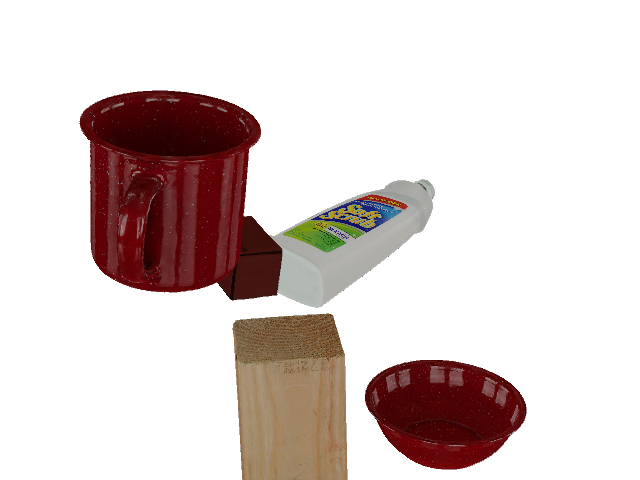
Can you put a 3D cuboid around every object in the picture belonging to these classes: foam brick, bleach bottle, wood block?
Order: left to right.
[{"bbox_3d":[-0.078,0.017,1.061,0.052,0.051,0.078,-6,30,-26],"label":"foam brick"},{"bbox_3d":[-0.025,0.177,0.933,0.090,0.206,0.091,-4,20,-6],"label":"wood block"},{"bbox_3d":[0.044,-0.013,1.249,0.103,0.068,0.250,24,40,32],"label":"bleach bottle"}]

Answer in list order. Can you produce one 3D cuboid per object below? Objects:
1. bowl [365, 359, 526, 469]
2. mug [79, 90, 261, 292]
[{"bbox_3d":[0.124,0.183,1.080,0.162,0.055,0.162,1,23,-1],"label":"bowl"},{"bbox_3d":[-0.082,-0.020,0.558,0.093,0.081,0.117,8,28,2],"label":"mug"}]
